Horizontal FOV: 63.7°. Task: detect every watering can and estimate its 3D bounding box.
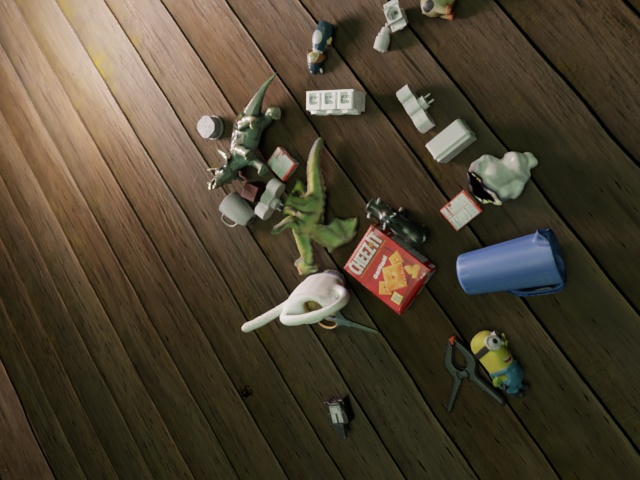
[{"bbox_3d":[-0.057,0.185,1.526,0.345,0.228,0.103,-15,107,29],"label":"watering can"}]

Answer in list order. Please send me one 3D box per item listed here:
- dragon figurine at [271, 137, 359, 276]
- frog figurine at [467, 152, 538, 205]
[{"bbox_3d":[0.005,-0.078,1.555,0.243,0.123,0.406,28,102,5],"label":"dragon figurine"},{"bbox_3d":[0.459,-0.168,1.299,0.160,0.120,0.139,-39,64,-11],"label":"frog figurine"}]
